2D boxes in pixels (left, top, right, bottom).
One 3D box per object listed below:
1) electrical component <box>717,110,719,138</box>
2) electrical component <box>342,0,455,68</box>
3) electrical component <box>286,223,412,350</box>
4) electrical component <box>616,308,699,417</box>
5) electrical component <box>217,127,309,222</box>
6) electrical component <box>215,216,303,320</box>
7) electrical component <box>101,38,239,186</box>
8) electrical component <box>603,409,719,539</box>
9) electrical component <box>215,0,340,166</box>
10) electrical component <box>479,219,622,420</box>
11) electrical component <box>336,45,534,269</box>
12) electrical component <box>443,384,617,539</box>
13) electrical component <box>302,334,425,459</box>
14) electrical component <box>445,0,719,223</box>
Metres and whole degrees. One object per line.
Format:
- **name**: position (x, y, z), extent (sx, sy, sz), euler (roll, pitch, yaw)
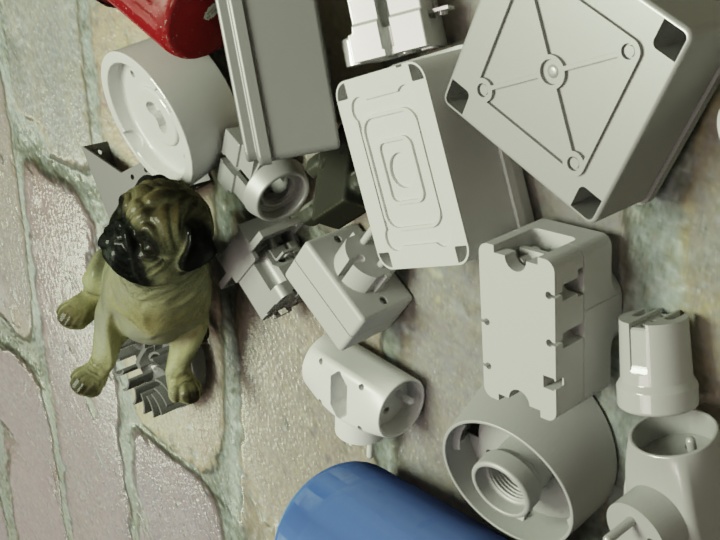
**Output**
- **electrical component**: position (0.181, -0.064, 0.439), extent (0.055, 0.045, 0.045), euler (-34, 80, 52)
- **electrical component**: position (0.017, -0.146, 0.593), extent (0.066, 0.048, 0.055), euler (-9, 97, 24)
- **electrical component**: position (0.000, 0.000, 0.688), extent (0.065, 0.047, 0.076), euler (53, 139, 16)
- **electrical component**: position (0.148, 0.046, 0.539), extent (0.040, 0.040, 0.046), euler (7, 107, 49)
- **electrical component**: position (-0.066, -0.066, 0.739), extent (0.055, 0.048, 0.066), euler (49, 139, 34)
- **electrical component**: position (-0.063, -0.002, 0.770), extent (0.063, 0.042, 0.081), euler (56, 142, 10)
- **electrical component**: position (-0.129, -0.118, 0.769), extent (0.108, 0.060, 0.108), euler (39, 149, 30)
- **electrical component**: position (0.149, 0.120, 0.532), extent (0.044, 0.079, 0.077), euler (16, 129, 54)
- **electrical component**: position (-0.051, -0.126, 0.643), extent (0.108, 0.056, 0.108), euler (-116, 16, -74)
- **electrical component**: position (0.101, 0.024, 0.570), extent (0.050, 0.056, 0.089), euler (18, 121, 45)
- **electrical component**: position (0.043, -0.062, 0.598), extent (0.078, 0.057, 0.113), euler (-4, 104, 51)
- **electrical component**: position (0.099, 0.108, 0.628), extent (0.099, 0.064, 0.099), euler (29, 140, 29)
- **electrical component**: position (0.001, 0.093, 0.735), extent (0.077, 0.043, 0.079), euler (28, 128, 40)
- **electrical component**: position (0.107, -0.098, 0.504), extent (0.109, 0.056, 0.108), euler (45, 137, 27)
